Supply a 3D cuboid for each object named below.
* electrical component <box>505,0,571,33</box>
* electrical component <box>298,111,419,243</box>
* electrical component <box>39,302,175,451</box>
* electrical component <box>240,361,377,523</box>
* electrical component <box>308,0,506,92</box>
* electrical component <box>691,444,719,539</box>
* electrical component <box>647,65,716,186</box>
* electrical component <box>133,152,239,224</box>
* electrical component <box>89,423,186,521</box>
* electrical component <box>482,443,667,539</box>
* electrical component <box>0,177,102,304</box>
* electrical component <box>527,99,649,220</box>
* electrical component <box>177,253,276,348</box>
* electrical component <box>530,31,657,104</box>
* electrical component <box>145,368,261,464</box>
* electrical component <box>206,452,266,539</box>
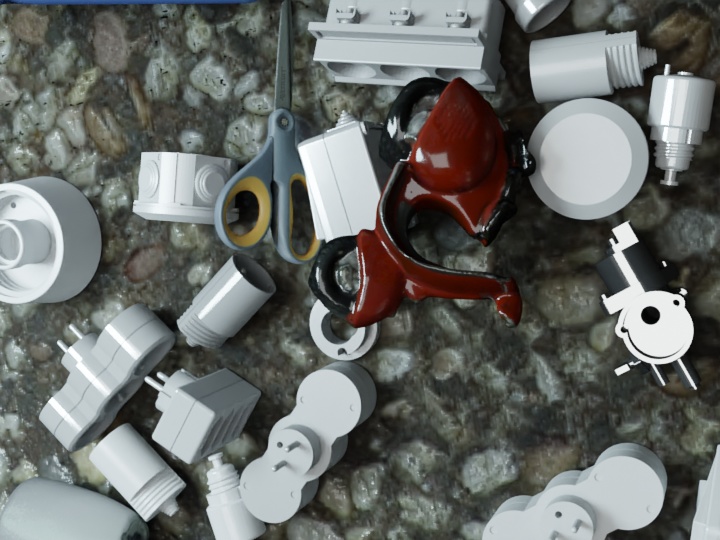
[{"bbox_3d":[0.117,-0.194,0.742,0.040,0.040,0.046,-39,77,19],"label":"electrical component"},{"bbox_3d":[-0.006,-0.067,0.787,0.061,0.062,0.096,-17,90,21],"label":"electrical component"},{"bbox_3d":[-0.220,0.077,0.885,0.074,0.052,0.138,44,108,11],"label":"electrical component"},{"bbox_3d":[-0.046,0.135,0.817,0.052,0.074,0.138,37,106,13],"label":"electrical component"},{"bbox_3d":[0.036,-0.166,0.754,0.121,0.079,0.063,8,82,22],"label":"electrical component"},{"bbox_3d":[0.252,0.161,0.705,0.061,0.096,0.061,8,128,19],"label":"electrical component"},{"bbox_3d":[0.212,-0.096,0.717,0.040,0.040,0.078,9,99,19],"label":"electrical component"},{"bbox_3d":[-0.132,-0.062,0.825,0.080,0.080,0.051,5,92,19],"label":"electrical component"},{"bbox_3d":[-0.179,0.170,0.885,0.081,0.043,0.043,44,108,10],"label":"electrical component"},{"bbox_3d":[0.147,0.174,0.751,0.138,0.074,0.052,-32,84,20],"label":"electrical component"},{"bbox_3d":[-0.277,-0.023,0.891,0.108,0.060,0.108,2,96,19],"label":"electrical component"},{"bbox_3d":[0.157,-0.075,0.733,0.080,0.051,0.080,2,97,20],"label":"electrical component"},{"bbox_3d":[-0.108,0.030,0.845,0.043,0.043,0.081,47,109,10],"label":"electrical component"},{"bbox_3d":[0.160,-0.139,0.730,0.081,0.043,0.043,-4,94,20],"label":"electrical component"},{"bbox_3d":[-0.133,0.102,0.840,0.076,0.083,0.047,32,105,14],"label":"electrical component"},{"bbox_3d":[-0.104,0.185,0.861,0.040,0.040,0.078,-19,89,21],"label":"electrical component"}]
